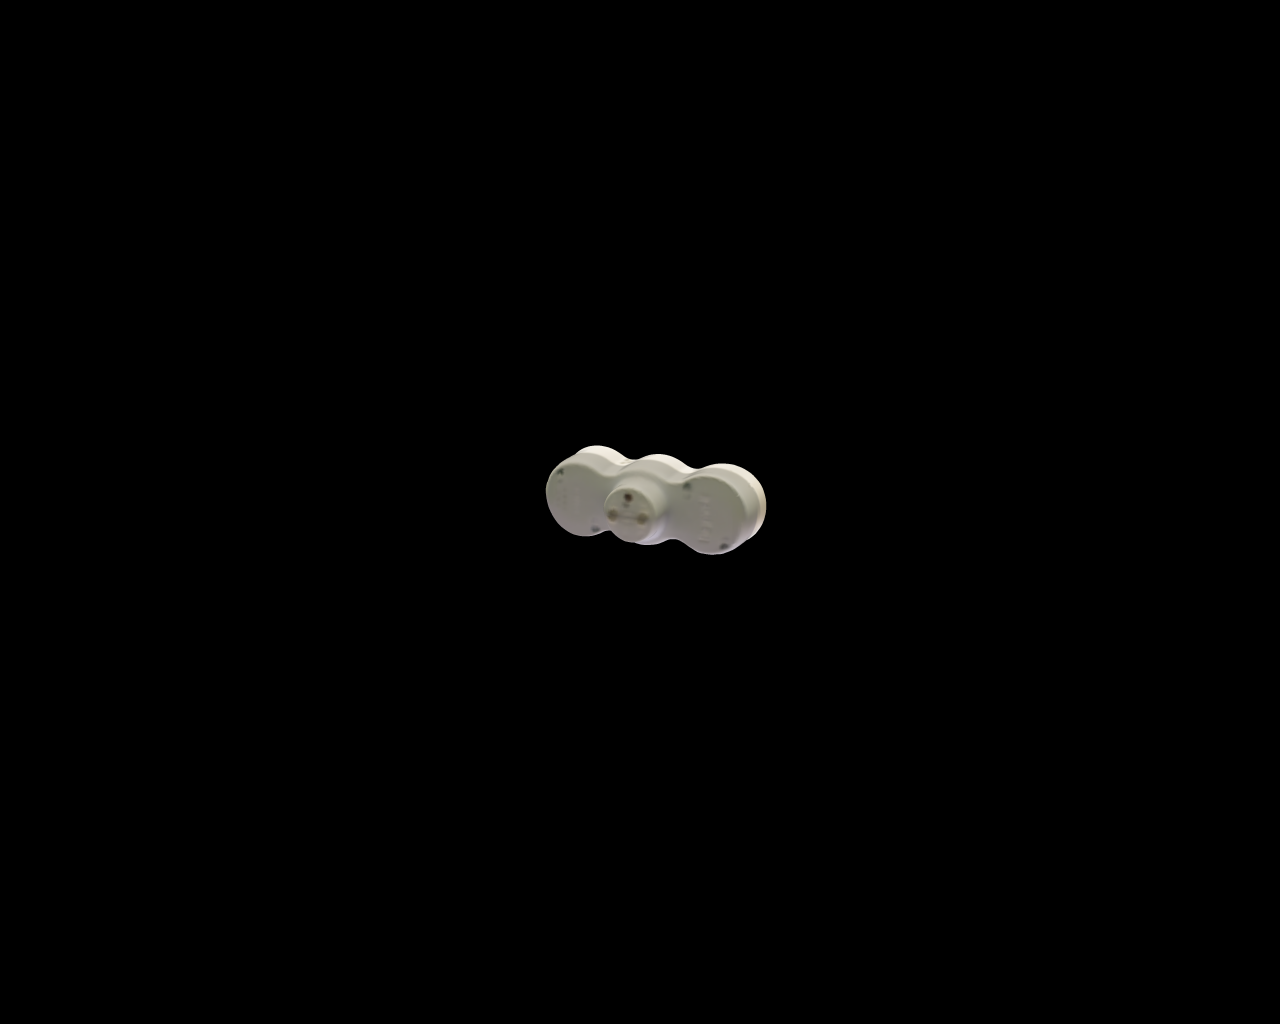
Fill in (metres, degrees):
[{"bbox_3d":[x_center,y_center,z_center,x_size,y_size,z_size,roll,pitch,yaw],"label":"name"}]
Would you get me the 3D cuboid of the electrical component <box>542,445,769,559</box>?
[{"bbox_3d":[0.001,-0.003,0.650,0.138,0.052,0.074,8,20,24],"label":"electrical component"}]
